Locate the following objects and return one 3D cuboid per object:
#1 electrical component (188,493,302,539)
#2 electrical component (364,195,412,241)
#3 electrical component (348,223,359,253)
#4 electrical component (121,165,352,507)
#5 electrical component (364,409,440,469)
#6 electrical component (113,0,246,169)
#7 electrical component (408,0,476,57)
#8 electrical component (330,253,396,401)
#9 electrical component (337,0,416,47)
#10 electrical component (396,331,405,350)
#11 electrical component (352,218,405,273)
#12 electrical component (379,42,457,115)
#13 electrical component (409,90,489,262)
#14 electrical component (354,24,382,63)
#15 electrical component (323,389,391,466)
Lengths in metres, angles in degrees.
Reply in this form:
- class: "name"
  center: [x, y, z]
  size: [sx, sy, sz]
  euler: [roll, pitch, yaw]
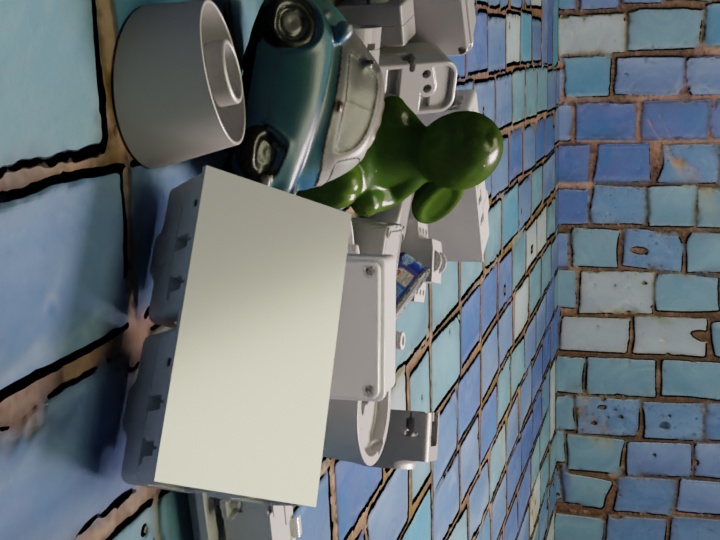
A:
- class: "electrical component"
  center: [-0.081, 0.149, 0.743]
  size: [0.078, 0.063, 0.121]
  euler: [-50, 138, -64]
- class: "electrical component"
  center: [0.026, -0.079, 1.107]
  size: [0.079, 0.044, 0.077]
  euler: [65, 32, -57]
- class: "electrical component"
  center: [-0.033, 0.000, 0.929]
  size: [0.099, 0.064, 0.099]
  euler: [-3, 90, -86]
- class: "electrical component"
  center: [-0.076, 0.045, 0.663]
  size: [0.105, 0.060, 0.186]
  euler: [17, 71, -31]
- class: "electrical component"
  center: [0.030, 0.166, 1.066]
  size: [0.050, 0.089, 0.055]
  euler: [22, 70, -72]
- class: "electrical component"
  center: [-0.109, -0.116, 0.664]
  size: [0.099, 0.064, 0.099]
  euler: [-9, 90, -82]
- class: "electrical component"
  center: [0.055, -0.255, 1.066]
  size: [0.057, 0.113, 0.078]
  euler: [-74, 159, -47]
- class: "electrical component"
  center: [-0.029, 0.041, 0.827]
  size: [0.056, 0.109, 0.108]
  euler: [-21, 112, -75]
- class: "electrical component"
  center: [0.013, -0.251, 1.006]
  size: [0.047, 0.066, 0.076]
  euler: [-58, 145, -59]
- class: "electrical component"
  center: [0.012, 0.067, 1.045]
  size: [0.048, 0.062, 0.048]
  euler: [2, 90, -74]
- class: "electrical component"
  center: [0.000, 0.000, 1.013]
  size: [0.062, 0.061, 0.096]
  euler: [-14, 113, -73]
- class: "electrical component"
  center: [0.038, -0.185, 1.033]
  size: [0.059, 0.095, 0.053]
  euler: [-120, -152, -50]
- class: "electrical component"
  center: [0.080, -0.103, 1.179]
  size: [0.060, 0.105, 0.186]
  euler: [-66, 153, -51]
- class: "electrical component"
  center: [-0.009, -0.195, 0.964]
  size: [0.055, 0.055, 0.047]
  euler: [-43, 136, -67]
- class: "electrical component"
  center: [-0.015, 0.118, 0.963]
  size: [0.108, 0.060, 0.108]
  euler: [2, 90, -73]
